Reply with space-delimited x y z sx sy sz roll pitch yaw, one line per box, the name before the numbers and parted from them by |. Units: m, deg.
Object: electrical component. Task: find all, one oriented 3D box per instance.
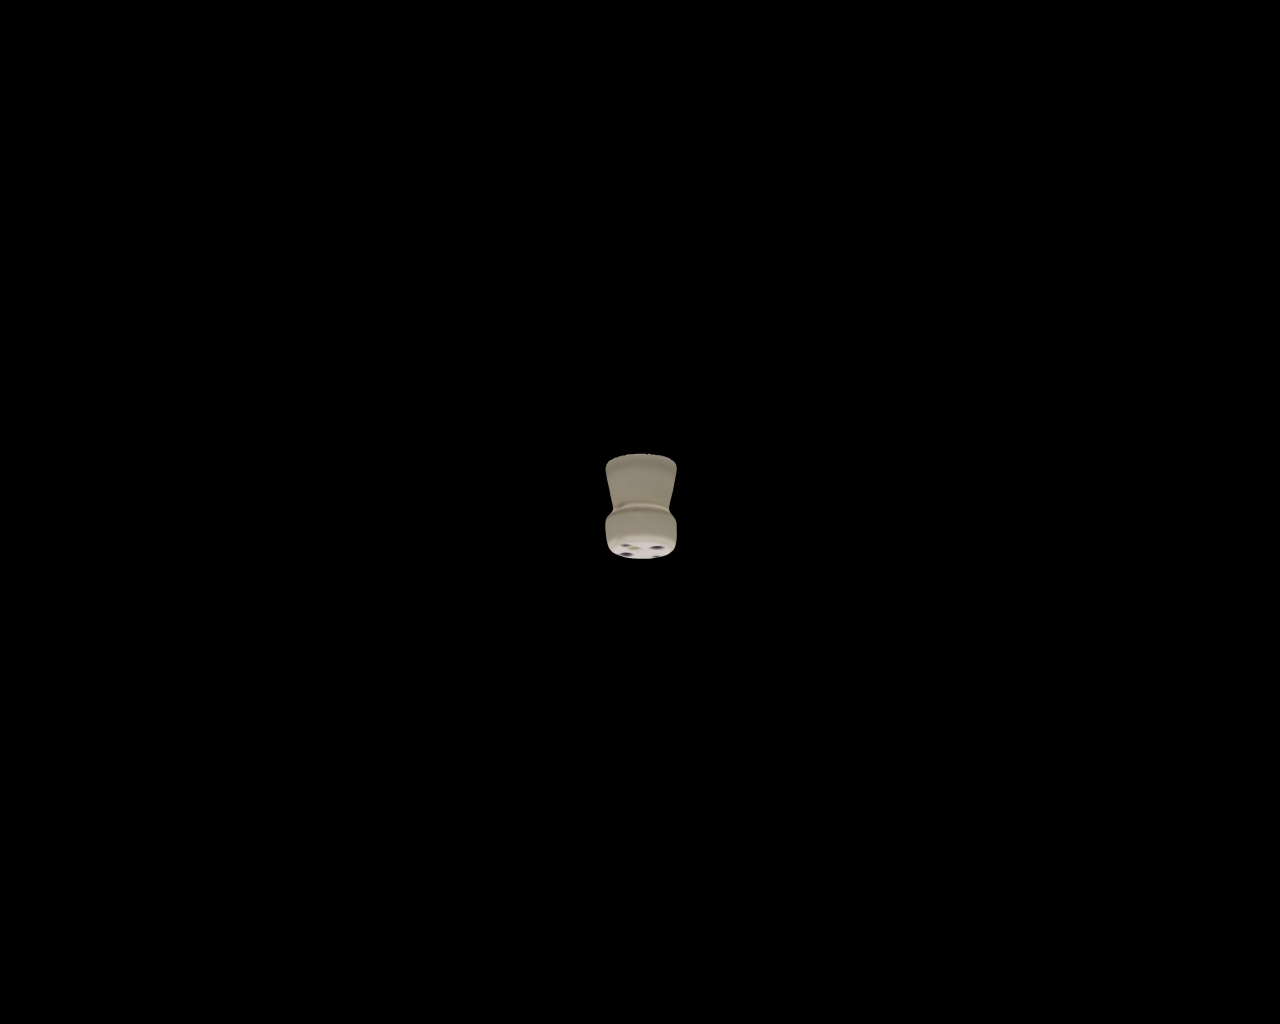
electrical component | 0.001 -0.003 0.650 0.045 0.055 0.044 0 -18 0
